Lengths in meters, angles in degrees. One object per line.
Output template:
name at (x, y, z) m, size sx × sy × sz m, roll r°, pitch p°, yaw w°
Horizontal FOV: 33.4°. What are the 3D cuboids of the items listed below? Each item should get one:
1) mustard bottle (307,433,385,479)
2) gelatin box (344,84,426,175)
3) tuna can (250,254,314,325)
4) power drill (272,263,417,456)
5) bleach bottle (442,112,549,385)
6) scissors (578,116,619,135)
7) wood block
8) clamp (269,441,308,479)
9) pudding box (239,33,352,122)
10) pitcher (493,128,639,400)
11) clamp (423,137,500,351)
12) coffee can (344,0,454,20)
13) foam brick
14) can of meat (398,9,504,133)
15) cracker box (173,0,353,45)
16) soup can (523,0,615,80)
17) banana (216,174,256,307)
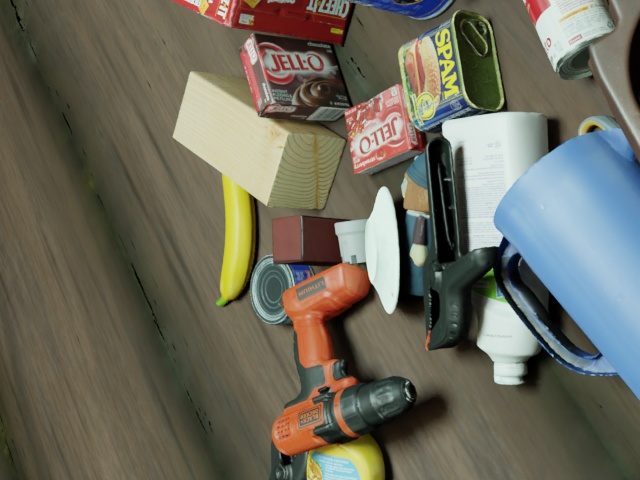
mustard bottle at (0.027, 0.266, 1.160) m, size 0.096 × 0.058 × 0.191 m, roll 2°, pitch 90°, yaw 47°
gelatin box at (0.069, -0.118, 1.146) m, size 0.089 × 0.030 × 0.073 m, roll -21°, pitch 73°, yaw 46°
tuna can at (-0.045, 0.058, 1.265) m, size 0.086 × 0.033 × 0.086 m, roll -2°, pitch 88°, yaw 48°
power drill at (0.021, 0.123, 1.132) m, size 0.185 × 0.057 × 0.187 m, roll -26°, pitch 51°, yaw 34°
bleach bottle at (0.170, 0.009, 1.008) m, size 0.103 × 0.067 × 0.251 m, roll -1°, pitch 91°, yaw 55°
scissors at (0.301, -0.071, 0.894) m, size 0.202 × 0.016 × 0.096 m, roll 36°, pitch 120°, yaw 43°
wood block at (-0.076, -0.121, 1.264) m, size 0.206 × 0.090 × 0.091 m, roll 35°, pitch 115°, yaw 42°
clamp at (-0.028, 0.279, 1.235) m, size 0.120 × 0.039 × 0.171 m, roll 26°, pitch 108°, yaw 44°
pudding box at (-0.028, -0.180, 1.194) m, size 0.039 × 0.113 × 0.090 m, roll -35°, pitch 64°, yaw 45°
pitcher at (0.253, 0.044, 0.862) m, size 0.243 × 0.145 × 0.149 m, roll 58°, pitch 171°, yaw 24°
clamp at (0.119, 0.020, 0.996) m, size 0.210 × 0.036 × 0.164 m, roll 94°, pitch 168°, yaw -49°
coffee can at (0.064, -0.285, 1.075) m, size 0.103 × 0.140 × 0.103 m, roll -2°, pitch 87°, yaw 48°
foam brick at (-0.008, 0.001, 1.194) m, size 0.053 × 0.078 × 0.051 m, roll -7°, pitch 82°, yaw 47°
can of meat at (0.129, -0.165, 1.063) m, size 0.084 × 0.057 × 0.102 m, roll -21°, pitch 73°, yaw 49°
cracker box at (-0.089, -0.294, 1.229) m, size 0.214 × 0.163 × 0.072 m, roll 33°, pitch 115°, yaw 44°
soup can at (0.223, -0.203, 0.949) m, size 0.069 × 0.068 × 0.102 m, roll -37°, pitch 63°, yaw 41°
banana at (-0.108, -0.009, 1.335) m, size 0.070 × 0.037 × 0.198 m, roll 9°, pitch 96°, yaw 47°
